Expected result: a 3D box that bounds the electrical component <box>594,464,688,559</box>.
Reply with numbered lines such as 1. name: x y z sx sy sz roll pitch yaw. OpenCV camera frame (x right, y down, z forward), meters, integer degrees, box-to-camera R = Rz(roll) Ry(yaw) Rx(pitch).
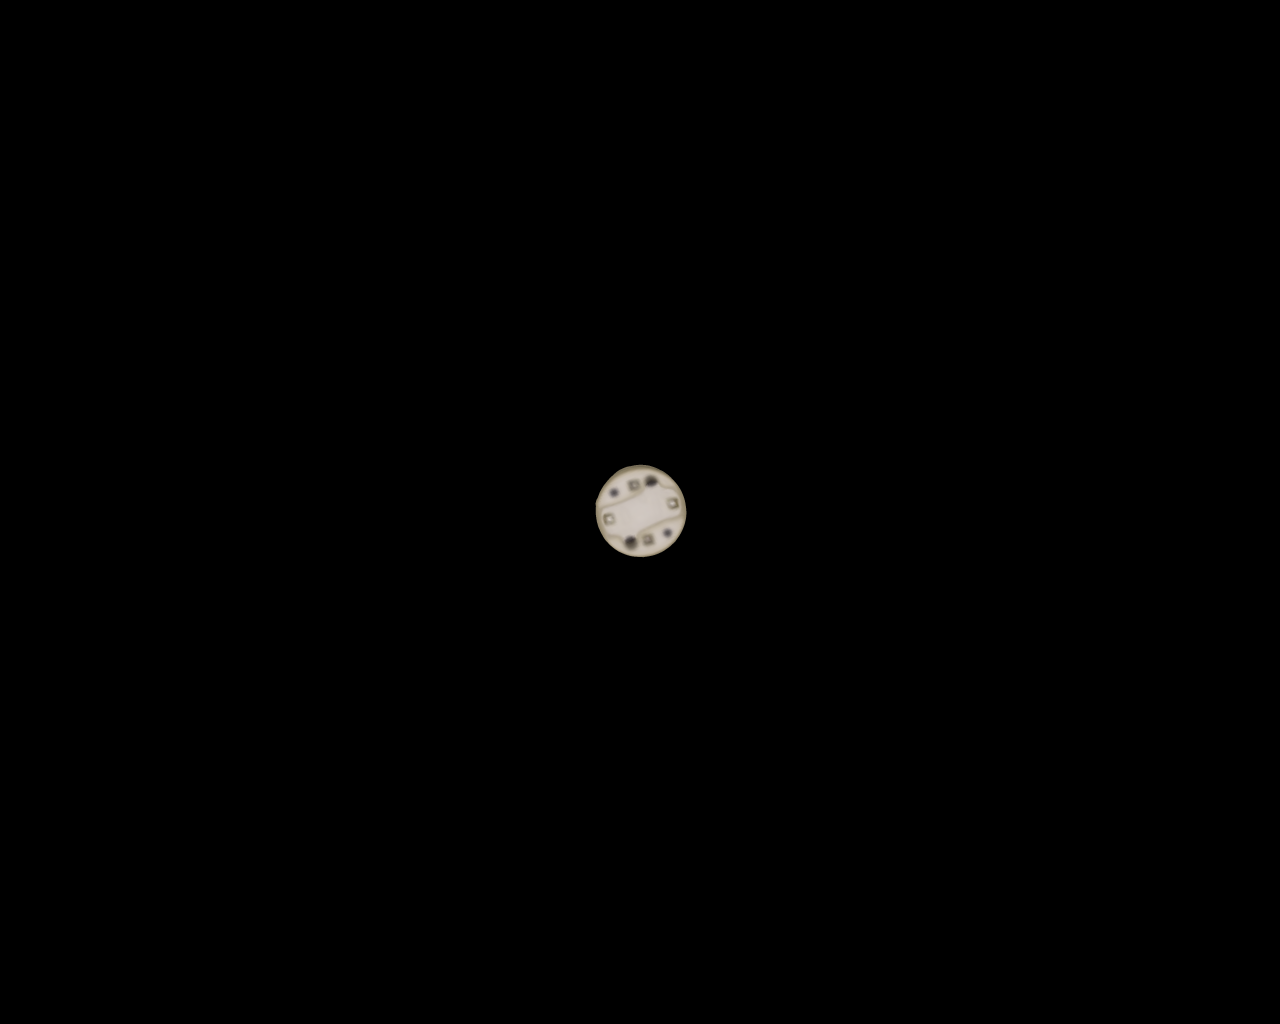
1. electrical component: 0.001 -0.003 0.650 0.055 0.055 0.047 0 8 0
